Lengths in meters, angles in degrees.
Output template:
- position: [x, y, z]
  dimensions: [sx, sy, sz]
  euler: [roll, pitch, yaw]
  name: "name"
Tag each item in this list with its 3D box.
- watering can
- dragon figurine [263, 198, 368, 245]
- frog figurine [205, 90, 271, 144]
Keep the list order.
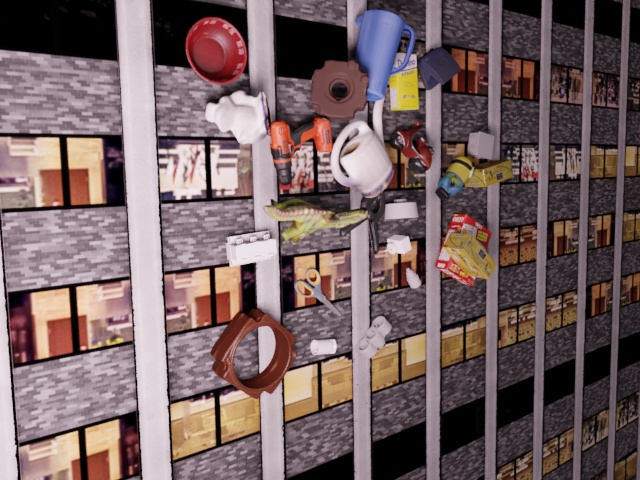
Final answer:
- position: [0.156, -0.276, 1.567]
  dimensions: [0.221, 0.104, 0.354]
  euler: [53, 56, -27]
  name: "watering can"
- position: [0.004, -0.068, 1.360]
  dimensions: [0.242, 0.409, 0.123]
  euler: [-10, 86, 5]
  name: "dragon figurine"
- position: [-0.208, -0.313, 1.324]
  dimensions: [0.159, 0.125, 0.135]
  euler: [-6, 110, 2]
  name: "frog figurine"
